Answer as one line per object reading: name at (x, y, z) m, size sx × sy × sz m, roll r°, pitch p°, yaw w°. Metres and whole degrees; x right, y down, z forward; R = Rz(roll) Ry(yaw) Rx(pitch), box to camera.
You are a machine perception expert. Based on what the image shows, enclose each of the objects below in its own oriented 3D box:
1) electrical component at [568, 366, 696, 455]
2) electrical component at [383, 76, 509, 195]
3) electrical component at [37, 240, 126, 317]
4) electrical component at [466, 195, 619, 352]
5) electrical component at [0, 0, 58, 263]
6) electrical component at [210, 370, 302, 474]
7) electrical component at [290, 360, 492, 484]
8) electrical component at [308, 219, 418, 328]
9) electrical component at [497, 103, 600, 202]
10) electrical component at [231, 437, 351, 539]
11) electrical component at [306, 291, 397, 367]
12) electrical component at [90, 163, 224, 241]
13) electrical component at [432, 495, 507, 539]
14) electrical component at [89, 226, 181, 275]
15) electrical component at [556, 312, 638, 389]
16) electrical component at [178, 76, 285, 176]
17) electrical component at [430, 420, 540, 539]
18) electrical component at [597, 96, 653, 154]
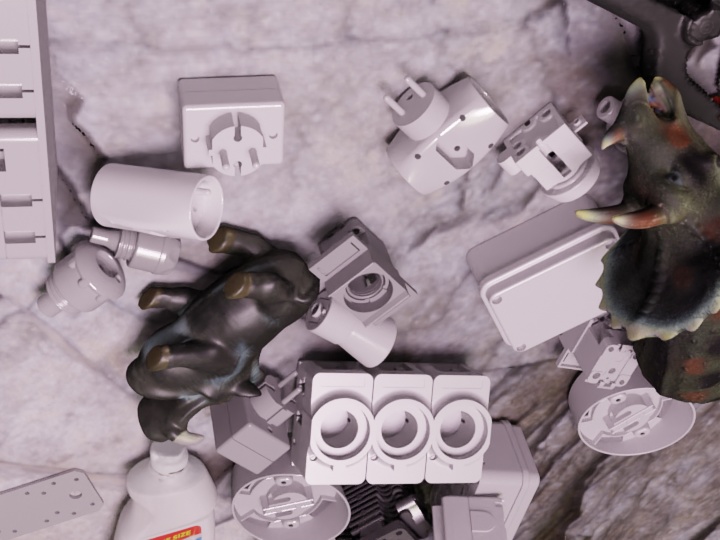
electrical component at (0.238, 0.122, 0.956) m, size 0.099 × 0.064 × 0.099 m, roll -7°, pitch 129°, yaw -9°
electrical component at (0.049, -0.102, 0.741) m, size 0.077 × 0.043 × 0.079 m, roll -40°, pitch 126°, yaw 17°
electrical component at (-0.202, 0.011, 0.764) m, size 0.062 × 0.048 × 0.048 m, roll -32°, pitch 129°, yaw 19°
electrical component at (0.151, 0.004, 0.843) m, size 0.113 × 0.057 × 0.078 m, roll -27°, pitch 130°, yaw 6°
electrical component at (-0.213, -0.109, 0.625) m, size 0.060 × 0.105 × 0.186 m, roll -2°, pitch 128°, yaw -13°
electrical component at (-0.076, 0.110, 0.861) m, size 0.077 × 0.065 × 0.047 m, roll -40°, pitch 127°, yaw 17°
electrical component at (0.026, 0.124, 0.879) m, size 0.150 × 0.062 × 0.089 m, roll 3°, pitch 97°, yaw -17°
electrical component at (0.000, 0.000, 0.796) m, size 0.042 × 0.063 × 0.081 m, roll -37°, pitch 128°, yaw 13°
electrical component at (0.142, -0.082, 0.781) m, size 0.066 × 0.048 × 0.055 m, roll -39°, pitch 120°, yaw 16°
electrical component at (-0.063, 0.194, 0.933) m, size 0.099 × 0.064 × 0.099 m, roll -7°, pitch 129°, yaw -9°
electrical component at (-0.009, 0.044, 0.844) m, size 0.065 × 0.044 × 0.044 m, roll 29°, pitch 116°, yaw -27°
electrical component at (-0.128, -0.043, 0.730) m, size 0.077 × 0.043 × 0.079 m, roll 9°, pitch 176°, yaw 21°
electrical component at (0.090, 0.246, 0.917) m, size 0.061 × 0.061 × 0.096 m, roll 3°, pitch 125°, yaw -2°
electrical component at (-0.159, -0.018, 0.757) m, size 0.061 × 0.035 × 0.035 m, roll 14°, pitch 123°, yaw -22°
electrical component at (0.204, 0.061, 0.899) m, size 0.042 × 0.063 × 0.081 m, roll 8°, pitch 125°, yaw -22°
electrical component at (-0.081, -0.086, 0.696) m, size 0.066 × 0.076 × 0.047 m, roll -4°, pitch 128°, yaw -12°
electrical component at (0.111, 0.198, 0.974) m, size 0.057 × 0.078 × 0.113 m, roll 5°, pitch 126°, yaw -16°
electrical component at (0.199, -0.105, 0.779) m, size 0.062 × 0.043 × 0.043 m, roll 23°, pitch 119°, yaw -28°
